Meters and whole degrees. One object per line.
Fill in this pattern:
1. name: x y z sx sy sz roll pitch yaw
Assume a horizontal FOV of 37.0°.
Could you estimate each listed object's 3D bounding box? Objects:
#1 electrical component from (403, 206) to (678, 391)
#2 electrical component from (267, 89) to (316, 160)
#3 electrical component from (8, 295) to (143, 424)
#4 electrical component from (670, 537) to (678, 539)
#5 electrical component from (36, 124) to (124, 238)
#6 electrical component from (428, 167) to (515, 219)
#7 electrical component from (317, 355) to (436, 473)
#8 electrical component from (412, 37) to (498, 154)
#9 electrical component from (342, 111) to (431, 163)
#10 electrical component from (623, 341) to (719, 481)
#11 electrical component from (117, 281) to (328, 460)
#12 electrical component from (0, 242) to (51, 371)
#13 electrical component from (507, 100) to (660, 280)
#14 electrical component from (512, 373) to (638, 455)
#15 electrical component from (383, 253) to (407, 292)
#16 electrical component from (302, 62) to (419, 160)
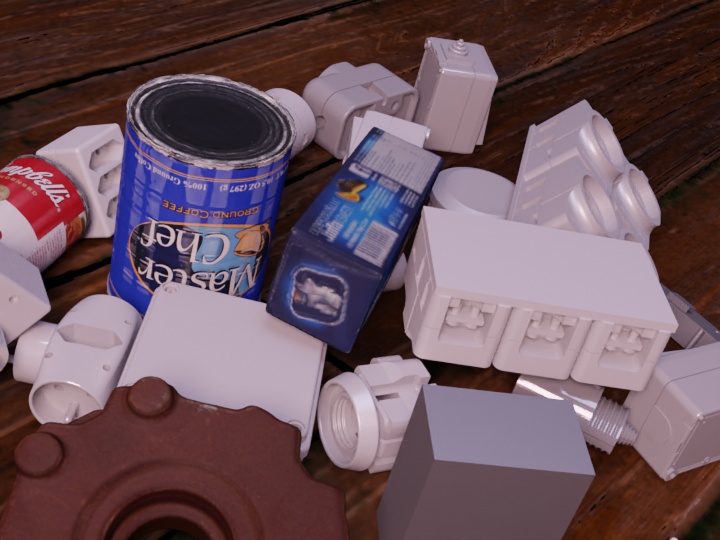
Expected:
1. electrical component: 0.108 0.021 0.678 0.150 0.061 0.089 9 34 -9
2. electrical component: -0.070 -0.111 0.862 0.055 0.055 0.047 25 41 11
3. electrical component: -0.175 0.051 0.624 0.079 0.043 0.077 12 37 0
4. electrical component: 0.186 0.181 0.590 0.077 0.043 0.079 -5 41 -25
5. electrical component: -0.199 -0.061 0.747 0.077 0.065 0.047 0 28 29
6. electrical component: 0.089 -0.040 0.831 0.080 0.051 0.080 10 37 -8
7. electrical component: 0.011 0.087 0.635 0.057 0.058 0.078 -4 42 -30
8. electrical component: 0.084 -0.157 0.943 0.061 0.096 0.061 5 38 -15
9. electrical component: 0.012 -0.073 0.836 0.061 0.061 0.096 17 37 1
10. electrical component: 0.225 0.087 0.710 0.096 0.061 0.061 -10 44 -30
11. electrical component: -0.080 0.069 0.625 0.109 0.056 0.108 13 37 -4
12. electrical component: -0.215 0.036 0.588 0.083 0.047 0.075 -38 48 6
13. electrical component: 0.172 -0.040 0.811 0.105 0.060 0.186 50 32 -19
14. electrical component: 0.139 0.090 0.689 0.081 0.043 0.043 26 38 13
15. electrical component: 0.000 0.000 0.757 0.065 0.044 0.044 -6 42 -34
16. electrical component: -0.005 -0.139 0.922 0.095 0.053 0.059 -24 52 -41
